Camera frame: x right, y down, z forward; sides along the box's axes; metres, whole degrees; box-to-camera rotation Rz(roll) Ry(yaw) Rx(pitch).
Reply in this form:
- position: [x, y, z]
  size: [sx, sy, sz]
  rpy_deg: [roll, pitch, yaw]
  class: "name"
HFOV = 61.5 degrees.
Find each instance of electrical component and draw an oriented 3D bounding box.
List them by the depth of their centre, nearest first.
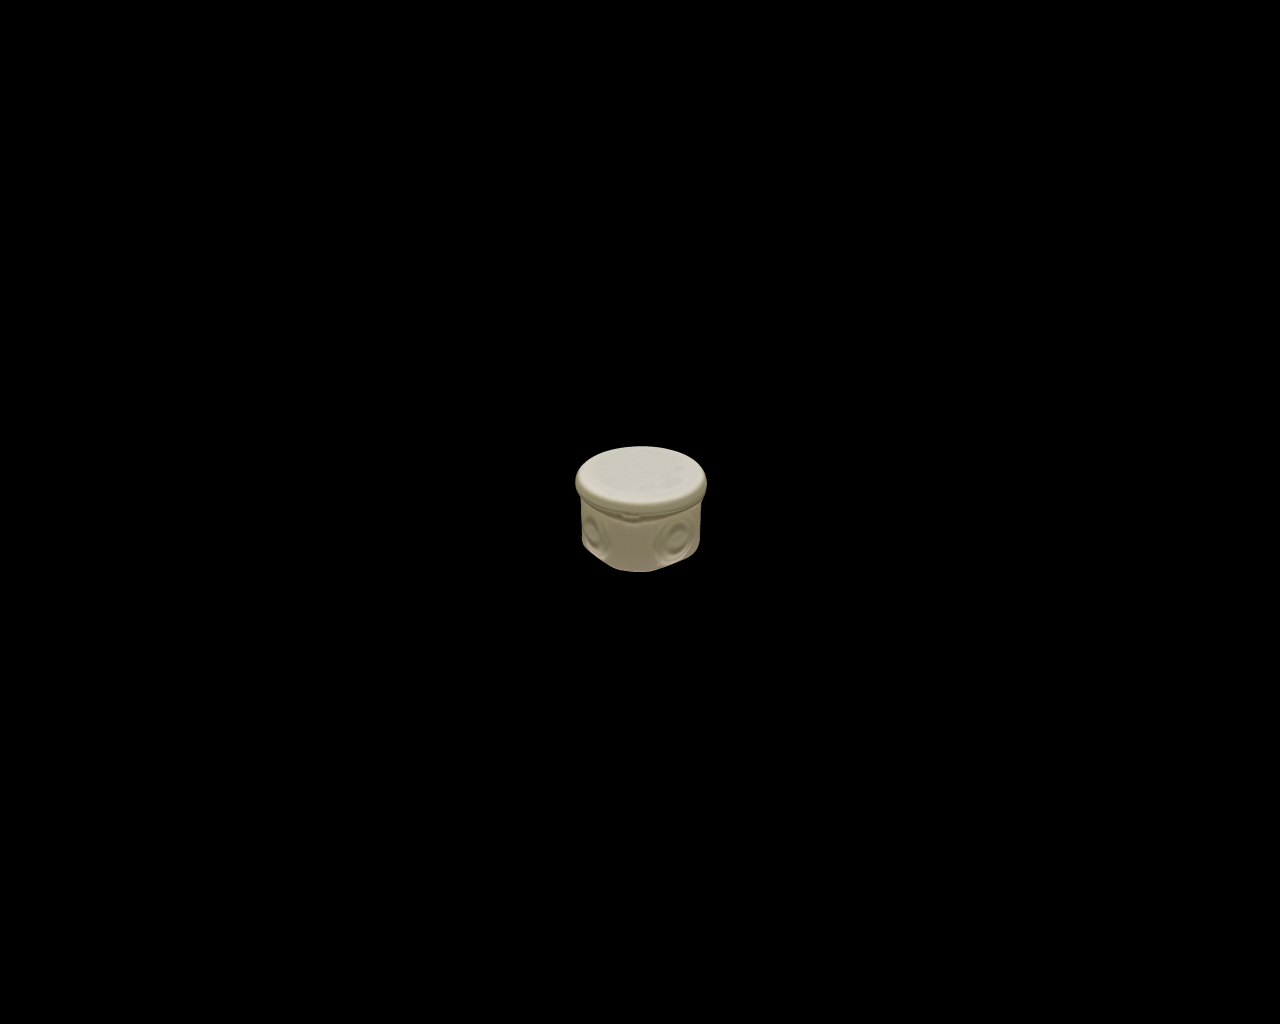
- position: [0.001, -0.003, 0.650]
  size: [0.080, 0.050, 0.080]
  rpy_deg: [0, 29, 0]
  class: "electrical component"
